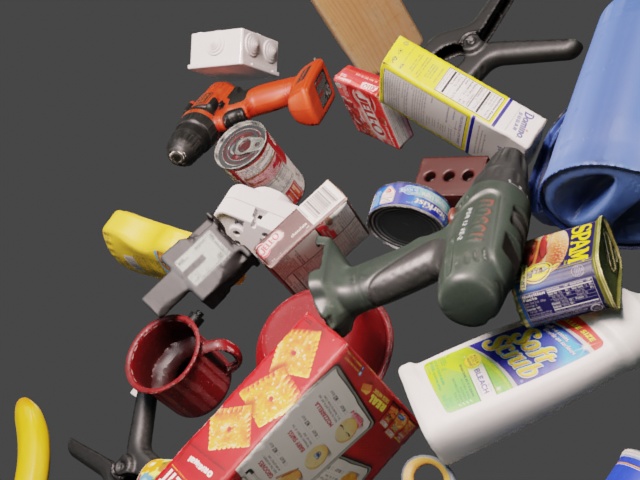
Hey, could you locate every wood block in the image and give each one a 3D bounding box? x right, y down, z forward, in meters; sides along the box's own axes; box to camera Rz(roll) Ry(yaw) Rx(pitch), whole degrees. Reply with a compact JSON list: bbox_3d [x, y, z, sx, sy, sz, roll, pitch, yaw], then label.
[{"bbox_3d":[0.033,-0.301,1.270,0.091,0.206,0.090,-34,47,6],"label":"wood block"}]

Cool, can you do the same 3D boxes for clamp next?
[{"bbox_3d":[0.188,-0.216,1.229,0.210,0.036,0.165,-35,48,7],"label":"clamp"},{"bbox_3d":[-0.212,0.248,1.140,0.120,0.039,0.171,-35,47,18],"label":"clamp"}]

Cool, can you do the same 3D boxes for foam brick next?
[{"bbox_3d":[0.145,-0.054,1.127,0.078,0.051,0.053,0,58,32],"label":"foam brick"}]

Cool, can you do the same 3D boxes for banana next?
[{"bbox_3d":[-0.335,0.262,1.206,0.070,0.037,0.197,-13,52,22],"label":"banana"}]

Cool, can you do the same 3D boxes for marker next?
[{"bbox_3d":[-0.171,0.130,1.212,0.020,0.020,0.121,25,74,41],"label":"marker"}]

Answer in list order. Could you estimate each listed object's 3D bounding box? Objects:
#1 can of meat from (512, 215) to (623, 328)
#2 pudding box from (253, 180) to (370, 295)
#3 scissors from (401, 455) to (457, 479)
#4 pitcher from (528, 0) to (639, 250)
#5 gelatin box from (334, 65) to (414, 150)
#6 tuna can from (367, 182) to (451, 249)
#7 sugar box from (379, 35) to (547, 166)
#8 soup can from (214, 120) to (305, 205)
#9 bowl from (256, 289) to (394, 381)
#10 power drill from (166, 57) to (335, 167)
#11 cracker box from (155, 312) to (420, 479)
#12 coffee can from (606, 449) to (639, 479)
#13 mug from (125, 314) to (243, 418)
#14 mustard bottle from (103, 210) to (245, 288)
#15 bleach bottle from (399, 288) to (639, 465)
[{"bbox_3d":[0.222,0.030,0.960,0.084,0.057,0.102,-18,22,25],"label":"can of meat"},{"bbox_3d":[-0.008,0.001,1.153,0.113,0.090,0.039,-41,58,-2],"label":"pudding box"},{"bbox_3d":[0.140,0.241,0.940,0.202,0.016,0.096,-1,57,31],"label":"scissors"},{"bbox_3d":[0.295,-0.120,1.039,0.149,0.145,0.242,14,60,14],"label":"pitcher"},{"bbox_3d":[0.061,-0.153,1.224,0.030,0.089,0.073,-45,46,-16],"label":"gelatin box"},{"bbox_3d":[0.094,-0.023,1.113,0.086,0.086,0.033,-2,54,31],"label":"tuna can"},{"bbox_3d":[0.145,-0.136,1.110,0.176,0.093,0.048,30,76,12],"label":"sugar box"},{"bbox_3d":[-0.068,-0.082,1.245,0.069,0.102,0.068,-17,51,21],"label":"soup can"},{"bbox_3d":[-0.008,0.107,1.104,0.162,0.055,0.162,-16,51,21],"label":"bowl"},{"bbox_3d":[-0.085,-0.157,1.307,0.188,0.057,0.184,-9,30,22],"label":"power drill"},{"bbox_3d":[-0.029,0.195,0.976,0.213,0.164,0.072,-47,45,-6],"label":"cracker box"},{"bbox_3d":[0.238,0.247,0.814,0.103,0.102,0.140,29,76,42],"label":"coffee can"},{"bbox_3d":[-0.137,0.135,1.144,0.117,0.081,0.093,-22,49,17],"label":"mug"},{"bbox_3d":[-0.160,0.021,1.231,0.192,0.096,0.058,16,62,38],"label":"mustard bottle"},{"bbox_3d":[0.203,0.106,0.969,0.251,0.068,0.102,-28,41,7],"label":"bleach bottle"}]
